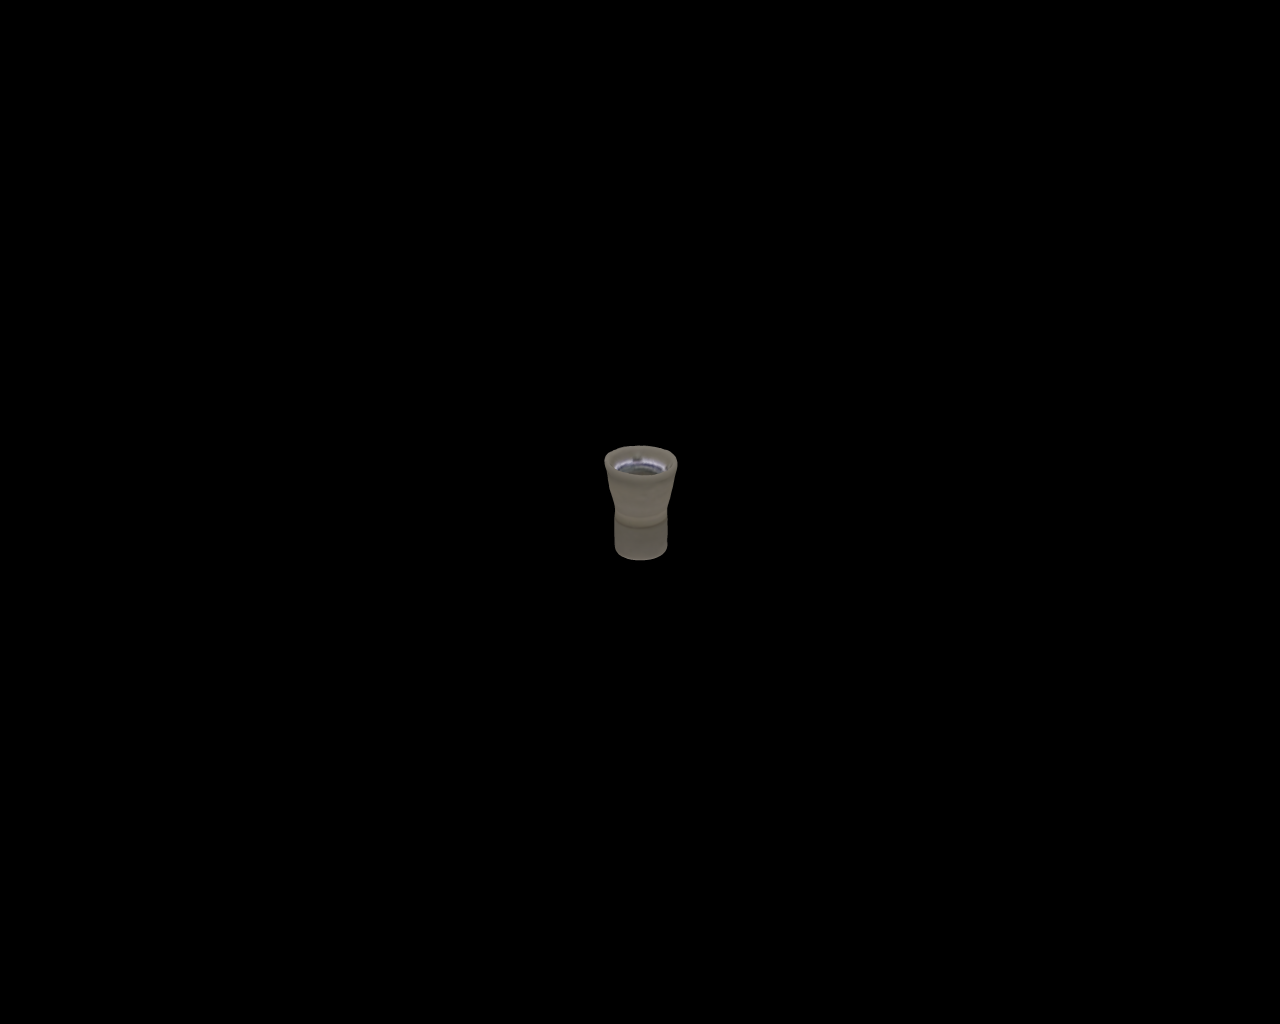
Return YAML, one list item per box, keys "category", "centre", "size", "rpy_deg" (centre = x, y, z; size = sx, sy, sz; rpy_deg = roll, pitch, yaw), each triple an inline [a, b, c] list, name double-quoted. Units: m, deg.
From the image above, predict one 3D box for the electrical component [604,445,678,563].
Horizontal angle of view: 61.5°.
- category: "electrical component"
  centre: [0.001, -0.003, 0.650]
  size: [0.044, 0.065, 0.044]
  rpy_deg: [0, 27, 0]
